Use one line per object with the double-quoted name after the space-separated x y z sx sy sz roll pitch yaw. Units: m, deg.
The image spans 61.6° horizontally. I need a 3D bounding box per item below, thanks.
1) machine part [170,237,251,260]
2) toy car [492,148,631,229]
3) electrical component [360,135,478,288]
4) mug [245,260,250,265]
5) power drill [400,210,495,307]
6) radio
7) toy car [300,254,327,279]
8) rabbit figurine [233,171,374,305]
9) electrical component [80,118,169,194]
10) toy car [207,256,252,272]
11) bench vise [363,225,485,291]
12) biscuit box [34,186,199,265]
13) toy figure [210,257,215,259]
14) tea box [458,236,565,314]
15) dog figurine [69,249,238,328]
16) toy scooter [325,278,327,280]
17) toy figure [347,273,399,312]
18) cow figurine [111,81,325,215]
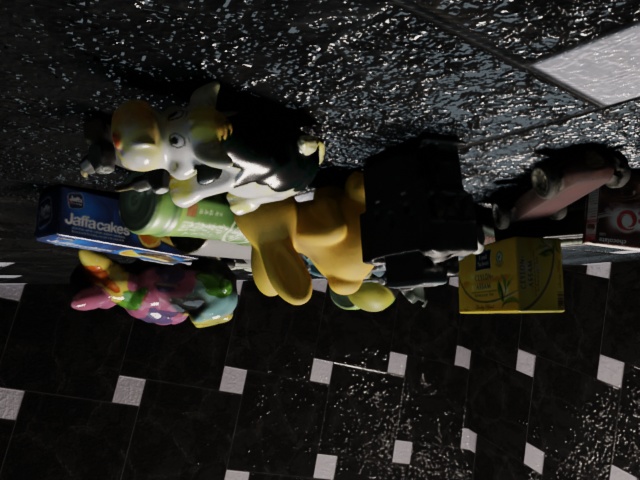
-0.123 -0.012 0.745 0.079 0.079 0.243 -6 173 29 "machine part"
0.265 -0.056 0.618 0.089 0.053 0.202 -13 169 -2 "toy car"
0.091 -0.021 0.517 0.058 0.134 0.115 0 170 -27 "electrical component"
-0.099 0.020 0.943 0.081 0.109 0.107 -20 -170 -21 "mug"
0.237 0.032 0.942 0.207 0.086 0.232 -35 154 20 "power drill"
0.366 -0.031 0.763 0.230 0.073 0.131 -3 170 18 "radio"
-0.002 -0.003 0.841 0.103 0.109 0.162 24 -179 -8 "toy car"
-0.024 -0.012 0.600 0.173 0.162 0.122 22 174 -30 "rabbit figurine"
-0.145 -0.066 0.434 0.078 0.045 0.102 -2 173 7 "electrical component"
-0.151 0.022 1.024 0.056 0.073 0.201 -8 171 31 "toy car"
0.129 -0.010 0.715 0.224 0.128 0.240 -26 -178 40 "bench vise"
-0.251 -0.014 0.687 0.059 0.063 0.202 -10 164 38 "biscuit box"
-0.225 0.003 0.898 0.155 0.064 0.057 -5 165 26 "toy figure"
0.258 0.054 0.746 0.068 0.098 0.169 1 170 -10 "tea box"
-0.252 0.069 0.794 0.192 0.108 0.219 -3 167 31 "dog figurine"
0.078 0.061 1.175 0.184 0.135 0.075 -3 174 15 "toy scooter"
0.109 0.031 0.830 0.180 0.089 0.082 -43 171 -29 "toy figure"
-0.062 -0.064 0.387 0.098 0.068 0.167 -11 173 23 "cow figurine"
